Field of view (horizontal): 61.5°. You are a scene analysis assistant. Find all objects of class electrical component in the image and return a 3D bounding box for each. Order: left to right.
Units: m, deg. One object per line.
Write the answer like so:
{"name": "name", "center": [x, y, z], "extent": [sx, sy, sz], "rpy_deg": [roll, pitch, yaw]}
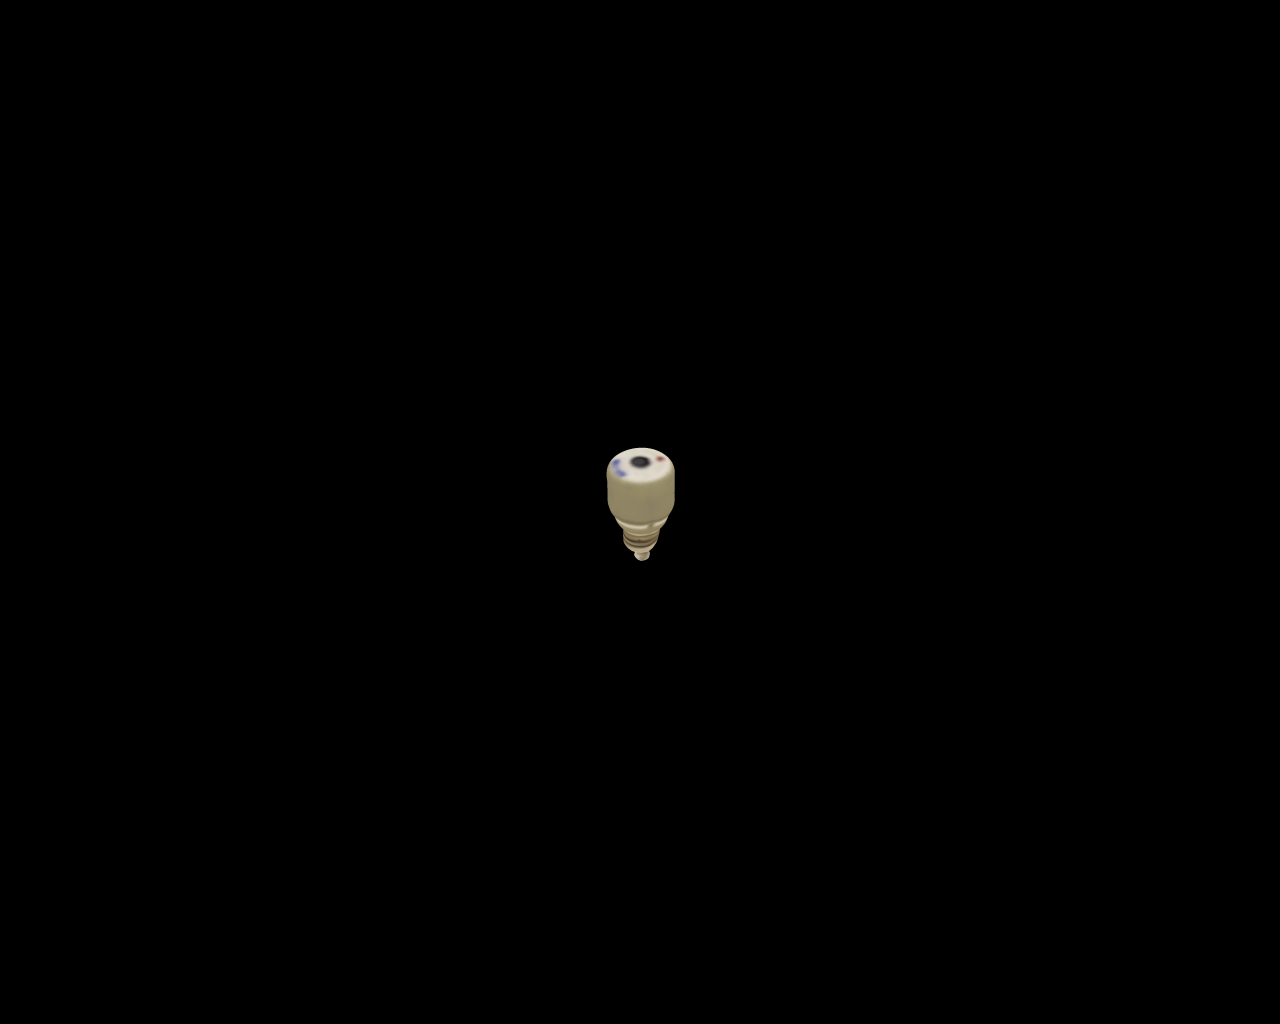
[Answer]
{"name": "electrical component", "center": [0.001, -0.003, 0.650], "extent": [0.040, 0.078, 0.040], "rpy_deg": [0, 38, 0]}
